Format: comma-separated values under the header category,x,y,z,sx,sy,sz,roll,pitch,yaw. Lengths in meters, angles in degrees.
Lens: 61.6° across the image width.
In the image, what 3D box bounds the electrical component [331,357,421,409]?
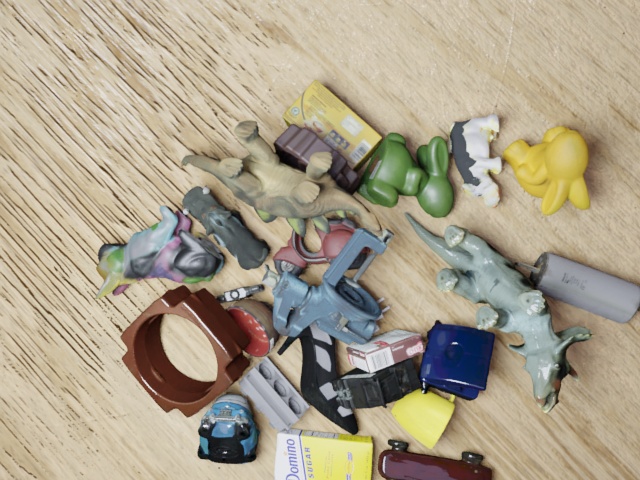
category,x,y,z,sx,sy,sz,roll,pitch,yaw
electrical component,0.106,0.249,0.946,0.115,0.134,0.058,-16,88,47

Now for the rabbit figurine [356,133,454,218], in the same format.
category,x,y,z,sx,sy,sz,roll,pitch,yaw
rabbit figurine,0.174,-0.111,0.991,0.170,0.121,0.159,27,82,-13

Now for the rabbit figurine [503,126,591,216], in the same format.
category,x,y,z,sx,sy,sz,roll,pitch,yaw
rabbit figurine,0.403,-0.124,0.928,0.122,0.173,0.162,-7,82,0

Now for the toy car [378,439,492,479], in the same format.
category,x,y,z,sx,sy,sz,roll,pitch,yaw
toy car,0.205,0.418,0.970,0.202,0.053,0.089,7,67,4

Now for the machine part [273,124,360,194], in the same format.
category,x,y,z,sx,sy,sz,roll,pitch,yaw
machine part,-0.005,-0.131,0.962,0.179,0.179,0.056,40,83,6

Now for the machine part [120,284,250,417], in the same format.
category,x,y,z,sx,sy,sz,roll,pitch,yaw
machine part,-0.242,0.198,0.973,0.201,0.087,0.201,-42,87,23

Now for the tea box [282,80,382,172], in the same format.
category,x,y,z,sx,sy,sz,roll,pitch,yaw
tea box,0.024,-0.205,1.014,0.170,0.068,0.098,44,90,7

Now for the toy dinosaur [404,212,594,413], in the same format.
category,x,y,z,sx,sy,sz,roll,pitch,yaw
toy dinosaur,0.310,0.087,0.932,0.131,0.192,0.405,-46,46,17

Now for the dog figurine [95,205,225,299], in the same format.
category,x,y,z,sx,sy,sz,roll,pitch,yaw
dog figurine,-0.314,0.050,1.010,0.219,0.108,0.191,-43,87,5

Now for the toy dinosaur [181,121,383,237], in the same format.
category,x,y,z,sx,sy,sz,roll,pitch,yaw
toy dinosaur,-0.092,-0.095,0.907,0.472,0.198,0.105,26,71,27

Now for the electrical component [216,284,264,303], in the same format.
category,x,y,z,sx,sy,sz,roll,pitch,yaw
electrical component,-0.154,0.102,1.012,0.094,0.063,0.021,-15,85,4

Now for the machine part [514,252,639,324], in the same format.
category,x,y,z,sx,sy,sz,roll,pitch,yaw
machine part,0.469,0.084,0.956,0.243,0.079,0.079,22,89,5

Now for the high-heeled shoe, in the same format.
category,x,y,z,sx,sy,sz,roll,pitch,yaw
high-heeled shoe,0.024,0.229,1.003,0.145,0.086,0.248,-44,103,-29

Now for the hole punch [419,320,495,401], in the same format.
category,x,y,z,sx,sy,sz,roll,pitch,yaw
hole punch,0.241,0.209,0.944,0.116,0.092,0.142,17,65,5

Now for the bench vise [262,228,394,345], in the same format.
category,x,y,z,sx,sy,sz,roll,pitch,yaw
bench vise,0.028,0.067,0.908,0.223,0.129,0.240,34,105,-6

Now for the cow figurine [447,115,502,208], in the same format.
category,x,y,z,sx,sy,sz,roll,pitch,yaw
cow figurine,0.284,-0.140,0.989,0.098,0.068,0.167,-2,83,14

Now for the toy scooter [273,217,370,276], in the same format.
category,x,y,z,sx,sy,sz,roll,pitch,yaw
toy scooter,-0.002,-0.003,1.003,0.184,0.075,0.135,-8,83,8

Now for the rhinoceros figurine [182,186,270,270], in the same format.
category,x,y,z,sx,sy,sz,roll,pitch,yaw
rhinoceros figurine,-0.177,-0.019,0.999,0.073,0.112,0.190,-44,92,3

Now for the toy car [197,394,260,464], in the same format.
category,x,y,z,sx,sy,sz,roll,pitch,yaw
toy car,-0.166,0.334,0.975,0.109,0.161,0.103,2,43,0
